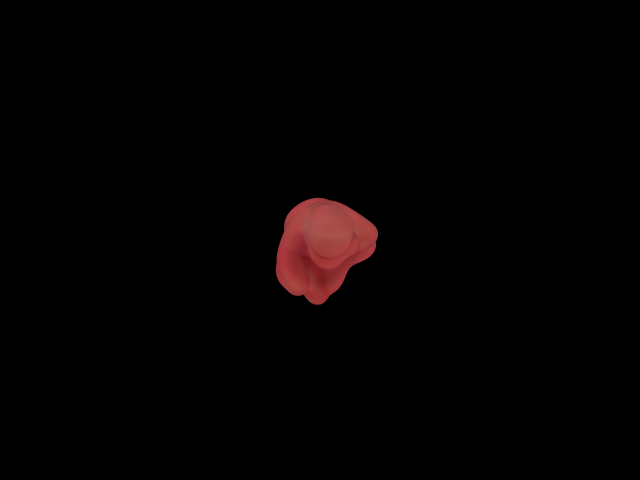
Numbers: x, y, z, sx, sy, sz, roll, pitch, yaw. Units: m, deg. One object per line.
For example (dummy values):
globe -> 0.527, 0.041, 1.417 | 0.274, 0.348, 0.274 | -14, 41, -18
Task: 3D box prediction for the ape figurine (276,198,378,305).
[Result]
ape figurine -> 0.004, 0.001, 0.400 | 0.078, 0.092, 0.076 | -11, 78, -2
